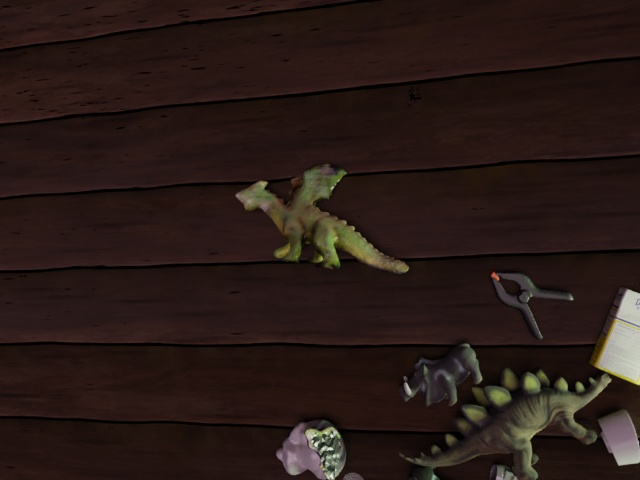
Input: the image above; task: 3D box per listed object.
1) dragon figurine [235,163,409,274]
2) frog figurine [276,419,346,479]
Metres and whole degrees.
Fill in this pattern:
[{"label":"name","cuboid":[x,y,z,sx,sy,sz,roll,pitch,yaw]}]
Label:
[{"label":"dragon figurine","cuboid":[0.004,-0.059,1.170,0.410,0.121,0.244,5,85,11]},{"label":"frog figurine","cuboid":[-0.020,0.493,1.199,0.137,0.125,0.156,47,137,-2]}]
